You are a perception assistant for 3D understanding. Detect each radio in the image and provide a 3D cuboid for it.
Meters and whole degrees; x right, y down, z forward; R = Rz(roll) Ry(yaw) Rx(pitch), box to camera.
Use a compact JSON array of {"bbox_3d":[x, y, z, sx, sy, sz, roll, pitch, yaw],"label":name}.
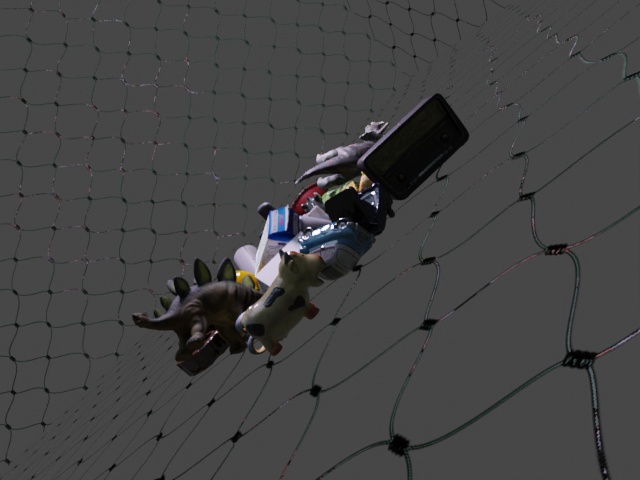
[{"bbox_3d":[0.207,-0.200,1.191,0.229,0.131,0.073,-42,11,-1],"label":"radio"}]

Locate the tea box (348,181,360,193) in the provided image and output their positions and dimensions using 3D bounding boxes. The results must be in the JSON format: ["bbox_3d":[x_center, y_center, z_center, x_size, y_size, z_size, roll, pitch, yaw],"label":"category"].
[{"bbox_3d":[0.076,-0.089,1.408,0.098,0.068,0.170,-40,10,11],"label":"tea box"}]

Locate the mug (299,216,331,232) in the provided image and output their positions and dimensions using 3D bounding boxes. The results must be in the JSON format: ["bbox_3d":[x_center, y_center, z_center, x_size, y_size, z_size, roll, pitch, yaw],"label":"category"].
[{"bbox_3d":[-0.003,-0.004,1.297,0.107,0.109,0.081,-1,-8,-15],"label":"mug"}]

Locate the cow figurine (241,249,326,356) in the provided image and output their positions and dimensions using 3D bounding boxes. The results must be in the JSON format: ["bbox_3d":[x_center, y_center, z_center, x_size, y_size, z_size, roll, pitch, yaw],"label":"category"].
[{"bbox_3d":[-0.064,0.102,0.994,0.195,0.127,0.085,-46,14,-4],"label":"cow figurine"}]

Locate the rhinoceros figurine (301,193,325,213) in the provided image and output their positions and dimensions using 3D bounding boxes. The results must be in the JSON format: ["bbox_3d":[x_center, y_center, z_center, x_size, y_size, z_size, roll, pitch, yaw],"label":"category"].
[{"bbox_3d":[-0.005,-0.074,1.536,0.073,0.112,0.190,-43,18,8],"label":"rhinoceros figurine"}]

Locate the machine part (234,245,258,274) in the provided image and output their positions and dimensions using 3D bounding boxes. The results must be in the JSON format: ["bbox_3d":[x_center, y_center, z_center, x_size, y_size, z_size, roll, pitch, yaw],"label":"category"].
[{"bbox_3d":[-0.177,0.081,1.472,0.079,0.079,0.243,-43,35,-4],"label":"machine part"}]

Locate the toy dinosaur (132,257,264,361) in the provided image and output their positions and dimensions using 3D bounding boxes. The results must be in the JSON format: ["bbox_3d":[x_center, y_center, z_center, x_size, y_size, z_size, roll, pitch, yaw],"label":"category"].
[{"bbox_3d":[-0.199,0.136,1.139,0.105,0.198,0.471,-34,-22,29],"label":"toy dinosaur"}]

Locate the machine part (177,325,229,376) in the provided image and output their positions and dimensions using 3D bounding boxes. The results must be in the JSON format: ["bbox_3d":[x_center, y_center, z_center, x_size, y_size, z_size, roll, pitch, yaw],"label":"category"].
[{"bbox_3d":[-0.278,0.261,1.346,0.179,0.056,0.179,-40,12,10],"label":"machine part"}]

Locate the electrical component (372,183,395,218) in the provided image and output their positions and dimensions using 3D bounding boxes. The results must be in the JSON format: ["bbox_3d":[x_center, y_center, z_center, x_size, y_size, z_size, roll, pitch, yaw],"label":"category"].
[{"bbox_3d":[0.132,-0.075,1.161,0.021,0.094,0.063,-10,-37,-23],"label":"electrical component"}]

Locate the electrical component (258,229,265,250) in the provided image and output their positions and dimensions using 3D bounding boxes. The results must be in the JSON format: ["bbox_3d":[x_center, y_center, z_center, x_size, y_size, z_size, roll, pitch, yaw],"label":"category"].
[{"bbox_3d":[-0.100,0.016,1.458,0.115,0.134,0.058,-40,10,27],"label":"electrical component"}]

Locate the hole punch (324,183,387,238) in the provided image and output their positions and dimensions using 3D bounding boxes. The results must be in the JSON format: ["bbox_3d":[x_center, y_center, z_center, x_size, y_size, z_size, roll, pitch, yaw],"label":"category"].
[{"bbox_3d":[0.086,-0.054,1.135,0.092,0.115,0.142,-19,-4,-40],"label":"hole punch"}]

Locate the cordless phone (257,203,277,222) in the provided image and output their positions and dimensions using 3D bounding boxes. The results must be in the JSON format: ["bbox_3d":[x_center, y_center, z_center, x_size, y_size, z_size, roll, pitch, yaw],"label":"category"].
[{"bbox_3d":[-0.131,-0.014,1.556,0.146,0.184,0.089,-34,18,38],"label":"cordless phone"}]

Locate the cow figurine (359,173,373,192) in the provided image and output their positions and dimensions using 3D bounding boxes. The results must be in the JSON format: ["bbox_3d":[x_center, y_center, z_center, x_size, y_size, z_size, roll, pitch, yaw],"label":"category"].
[{"bbox_3d":[0.153,-0.157,1.379,0.167,0.098,0.068,-63,-19,-59],"label":"cow figurine"}]

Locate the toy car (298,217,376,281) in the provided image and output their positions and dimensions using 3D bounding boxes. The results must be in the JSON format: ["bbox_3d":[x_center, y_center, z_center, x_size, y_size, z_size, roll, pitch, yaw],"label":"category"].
[{"bbox_3d":[0.029,0.028,1.063,0.162,0.109,0.103,-18,47,40],"label":"toy car"}]

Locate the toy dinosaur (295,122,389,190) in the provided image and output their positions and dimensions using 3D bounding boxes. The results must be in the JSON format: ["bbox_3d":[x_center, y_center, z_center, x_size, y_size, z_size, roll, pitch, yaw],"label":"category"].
[{"bbox_3d":[0.103,-0.239,1.589,0.192,0.131,0.405,-24,11,37],"label":"toy dinosaur"}]

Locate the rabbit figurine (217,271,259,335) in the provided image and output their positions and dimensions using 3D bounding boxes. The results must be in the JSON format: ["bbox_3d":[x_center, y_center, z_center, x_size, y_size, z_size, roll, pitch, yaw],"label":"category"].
[{"bbox_3d":[-0.200,0.159,1.281,0.122,0.162,0.173,-19,41,37],"label":"rabbit figurine"}]
